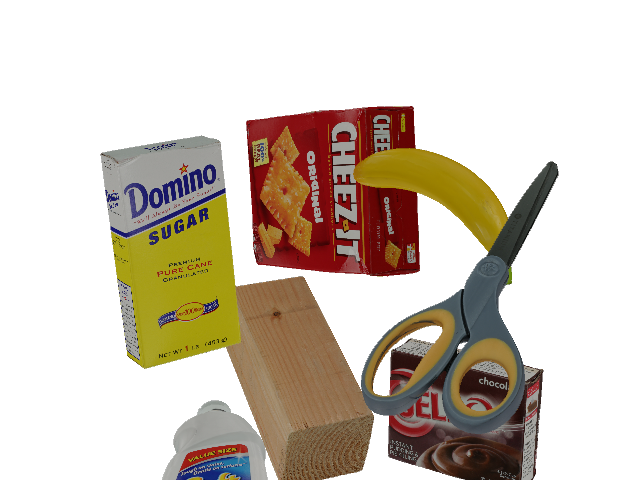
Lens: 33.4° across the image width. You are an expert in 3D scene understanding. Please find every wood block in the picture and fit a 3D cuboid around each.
[{"bbox_3d":[-0.028,0.142,1.112,0.090,0.090,0.206,-8,42,-19],"label":"wood block"}]

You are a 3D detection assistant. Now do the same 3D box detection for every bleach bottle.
[{"bbox_3d":[-0.089,0.208,0.823,0.102,0.068,0.251,-3,27,-4],"label":"bleach bottle"}]

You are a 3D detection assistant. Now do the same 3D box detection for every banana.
[{"bbox_3d":[0.099,-0.039,0.919,0.037,0.070,0.198,5,27,-45],"label":"banana"}]

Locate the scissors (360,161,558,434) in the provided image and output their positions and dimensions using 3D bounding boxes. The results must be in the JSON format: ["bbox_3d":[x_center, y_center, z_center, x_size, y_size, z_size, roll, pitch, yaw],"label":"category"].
[{"bbox_3d":[0.107,0.033,0.602,0.201,0.016,0.096,-42,50,-21],"label":"scissors"}]

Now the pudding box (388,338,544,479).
[{"bbox_3d":[0.107,0.130,0.799,0.114,0.090,0.039,10,20,29],"label":"pudding box"}]

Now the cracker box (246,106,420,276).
[{"bbox_3d":[0.007,-0.051,1.105,0.071,0.164,0.214,-6,6,-34],"label":"cracker box"}]

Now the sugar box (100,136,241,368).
[{"bbox_3d":[-0.121,0.008,0.880,0.093,0.176,0.048,-14,20,-28],"label":"sugar box"}]
